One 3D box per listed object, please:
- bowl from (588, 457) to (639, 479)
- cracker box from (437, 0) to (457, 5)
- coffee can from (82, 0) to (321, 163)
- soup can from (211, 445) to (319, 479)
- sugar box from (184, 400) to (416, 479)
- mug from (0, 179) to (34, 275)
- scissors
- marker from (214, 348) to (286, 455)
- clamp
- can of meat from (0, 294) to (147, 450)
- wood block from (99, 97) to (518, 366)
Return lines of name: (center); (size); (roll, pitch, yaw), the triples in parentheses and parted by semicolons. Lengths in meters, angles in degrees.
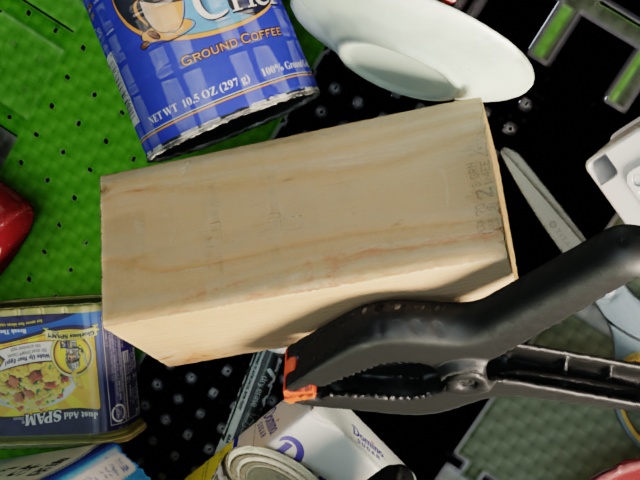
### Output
bowl: (0.195, 0.187, 0.585); (0.162, 0.055, 0.162); (1, 97, 11)
cracker box: (-0.010, -0.223, 0.500); (0.213, 0.072, 0.164); (22, 90, -10)
coffee can: (-0.072, -0.125, 0.578); (0.103, 0.102, 0.140); (-22, 92, 13)
soup can: (-0.043, 0.169, 0.565); (0.068, 0.068, 0.102); (31, 106, 6)
sugar box: (-0.038, 0.169, 0.625); (0.176, 0.048, 0.093); (-40, 105, 15)
mug: (-0.231, -0.002, 0.626); (0.081, 0.093, 0.117); (36, 71, 1)
scissors: (0.180, 0.027, 0.590); (0.096, 0.016, 0.202); (-20, 92, 11)
marker: (-0.035, 0.081, 0.637); (0.020, 0.020, 0.121); (22, 100, 8)
clamp: (0.084, 0.062, 0.552); (0.210, 0.164, 0.036); (-14, 52, 24)
can of meat: (-0.161, 0.078, 0.643); (0.102, 0.057, 0.084); (-4, 94, 11)
wood block: (-0.004, 0.000, 0.573); (0.206, 0.090, 0.090); (-11, 68, 13)
